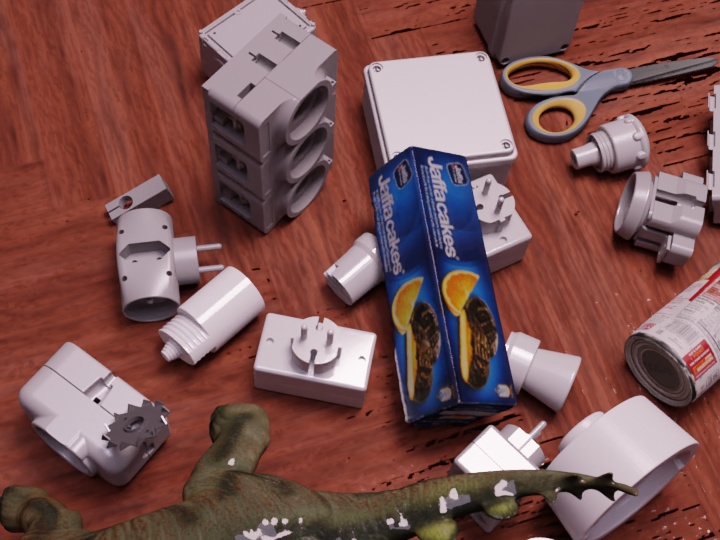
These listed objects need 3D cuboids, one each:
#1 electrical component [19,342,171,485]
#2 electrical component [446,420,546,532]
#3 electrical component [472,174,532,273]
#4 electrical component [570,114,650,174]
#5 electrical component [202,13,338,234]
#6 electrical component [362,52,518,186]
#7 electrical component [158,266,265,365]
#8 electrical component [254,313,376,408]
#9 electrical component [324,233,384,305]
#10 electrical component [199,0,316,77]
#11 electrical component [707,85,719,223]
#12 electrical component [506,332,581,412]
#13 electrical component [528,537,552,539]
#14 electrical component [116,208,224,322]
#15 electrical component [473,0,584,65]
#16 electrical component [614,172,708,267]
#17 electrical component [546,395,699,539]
[{"bbox_3d":[-0.190,0.105,0.758,0.095,0.053,0.059,34,65,13],"label":"electrical component"},{"bbox_3d":[0.103,0.135,0.758,0.077,0.065,0.047,-40,72,-22],"label":"electrical component"},{"bbox_3d":[0.100,-0.043,0.846,0.047,0.076,0.065,-23,66,-15],"label":"electrical component"},{"bbox_3d":[0.209,-0.101,0.905,0.062,0.048,0.048,-17,64,-5],"label":"electrical component"},{"bbox_3d":[-0.063,-0.106,0.825,0.062,0.150,0.089,35,65,15],"label":"electrical component"},{"bbox_3d":[0.064,-0.120,0.896,0.109,0.056,0.108,-7,63,-8],"label":"electrical component"},{"bbox_3d":[-0.115,0.039,0.805,0.043,0.043,0.081,42,67,17],"label":"electrical component"},{"bbox_3d":[-0.032,0.058,0.782,0.083,0.075,0.047,11,62,2],"label":"electrical component"},{"bbox_3d":[0.000,0.000,0.837,0.046,0.040,0.040,-40,72,-16],"label":"electrical component"},{"bbox_3d":[-0.082,-0.190,0.919,0.096,0.061,0.062,-40,72,-22],"label":"electrical component"},{"bbox_3d":[0.324,-0.099,0.899,0.063,0.078,0.121,0,60,20],"label":"electrical component"},{"bbox_3d":[0.131,0.075,0.804,0.055,0.045,0.045,23,63,10],"label":"electrical component"},{"bbox_3d":[0.079,0.206,0.713,0.138,0.073,0.052,-2,62,-5],"label":"electrical component"},{"bbox_3d":[-0.145,-0.006,0.826,0.079,0.043,0.077,-7,63,-7],"label":"electrical component"},{"bbox_3d":[0.150,-0.240,0.934,0.078,0.113,0.057,-15,61,-12],"label":"electrical component"},{"bbox_3d":[0.242,-0.047,0.870,0.057,0.058,0.078,17,62,2],"label":"electrical component"},{"bbox_3d":[0.172,0.133,0.743,0.108,0.108,0.060,-31,62,-19],"label":"electrical component"}]
